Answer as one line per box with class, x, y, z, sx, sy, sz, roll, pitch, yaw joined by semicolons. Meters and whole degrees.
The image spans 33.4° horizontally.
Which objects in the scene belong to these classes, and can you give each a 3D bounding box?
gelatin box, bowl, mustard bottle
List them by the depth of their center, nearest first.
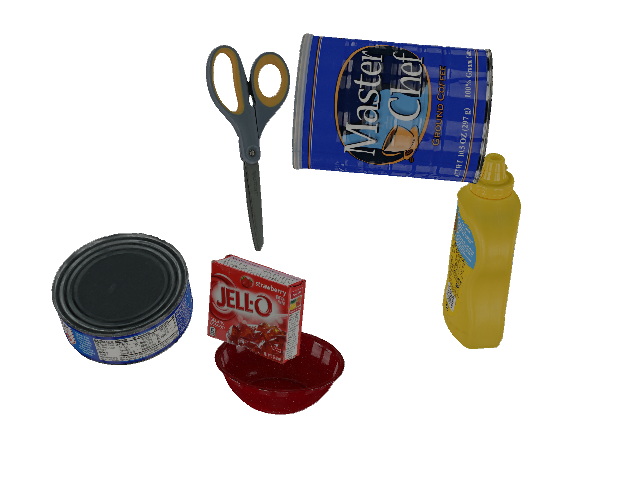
gelatin box;-0.058;0.060;0.945;0.089;0.073;0.030;17;22;31
mustard bottle;0.155;0.004;1.021;0.058;0.192;0.096;-2;34;-5
bowl;-0.052;0.170;1.333;0.162;0.055;0.162;3;22;-2

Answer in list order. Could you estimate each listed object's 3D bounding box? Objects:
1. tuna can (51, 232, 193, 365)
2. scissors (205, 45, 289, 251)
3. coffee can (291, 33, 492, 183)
tuna can;-0.125;0.037;0.680;0.086;0.086;0.034;0;-44;4
scissors;-0.055;-0.100;1.060;0.096;0.202;0.016;-23;11;-25
coffee can;0.053;-0.099;0.808;0.140;0.103;0.103;5;0;2
